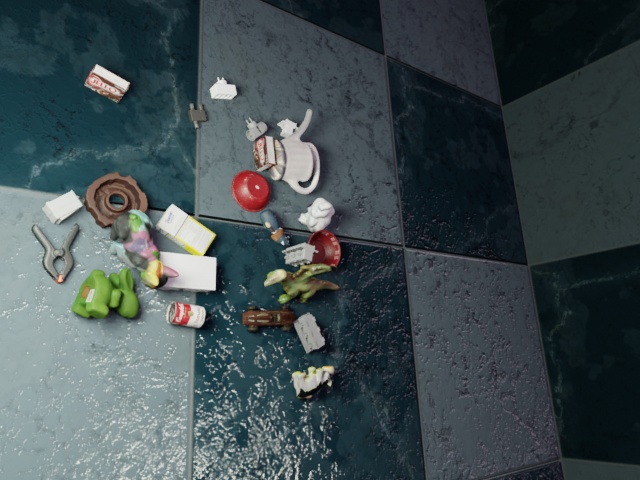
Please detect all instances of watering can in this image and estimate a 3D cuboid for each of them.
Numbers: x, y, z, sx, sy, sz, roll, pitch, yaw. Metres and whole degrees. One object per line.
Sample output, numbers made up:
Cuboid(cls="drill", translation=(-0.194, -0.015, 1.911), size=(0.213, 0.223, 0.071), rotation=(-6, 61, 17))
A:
Cuboid(cls="watering can", translation=(-0.099, -0.349, 2.006), size=(0.225, 0.103, 0.349), rotation=(-1, 84, -38))

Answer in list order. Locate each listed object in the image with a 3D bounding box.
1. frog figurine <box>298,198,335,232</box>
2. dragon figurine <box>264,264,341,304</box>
Cuboid(cls="frog figurine", translation=(0.006, -0.099, 1.976), size=(0.139, 0.158, 0.122), rotation=(-25, 94, -40))
Cuboid(cls="dragon figurine", translation=(-0.031, 0.141, 1.818), size=(0.411, 0.239, 0.124), rotation=(0, 72, -36))
